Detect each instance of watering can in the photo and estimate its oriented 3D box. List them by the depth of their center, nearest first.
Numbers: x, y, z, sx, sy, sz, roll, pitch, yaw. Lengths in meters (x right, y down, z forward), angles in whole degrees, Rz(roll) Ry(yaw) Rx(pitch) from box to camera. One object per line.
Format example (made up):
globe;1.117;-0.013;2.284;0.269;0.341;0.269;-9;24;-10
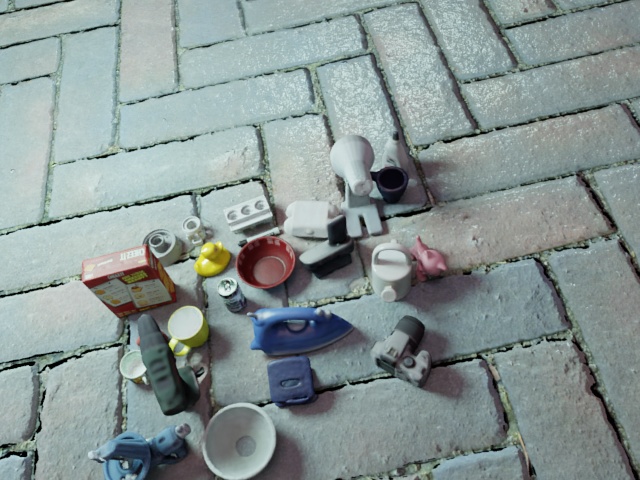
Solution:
watering can;0.179;0.072;1.410;0.101;0.194;0.172;-15;58;-2

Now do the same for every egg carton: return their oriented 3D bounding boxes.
egg carton;-0.023;-0.055;1.584;0.150;0.069;0.107;1;59;7

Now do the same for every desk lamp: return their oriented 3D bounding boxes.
desk lamp;0.104;-0.146;1.540;0.118;0.214;0.203;-13;58;-1

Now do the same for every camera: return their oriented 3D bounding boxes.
camera;0.207;0.252;1.352;0.142;0.101;0.137;26;65;20

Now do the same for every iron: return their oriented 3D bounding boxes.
iron;-0.050;0.198;1.390;0.258;0.142;0.118;-6;58;3

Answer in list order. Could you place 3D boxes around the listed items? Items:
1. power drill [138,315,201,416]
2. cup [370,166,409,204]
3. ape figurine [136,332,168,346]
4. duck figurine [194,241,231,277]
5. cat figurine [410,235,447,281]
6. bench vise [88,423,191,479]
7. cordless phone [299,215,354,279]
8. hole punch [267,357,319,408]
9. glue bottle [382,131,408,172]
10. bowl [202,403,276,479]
power drill;-0.349;0.304;1.319;0.075;0.209;0.229;-24;59;-8
cup;0.188;-0.148;1.602;0.117;0.095;0.092;18;62;17
ape figurine;-0.421;0.253;1.427;0.076;0.092;0.077;-39;62;-16
duck figurine;-0.297;0.044;1.545;0.105;0.086;0.077;-36;61;-15
cat figurine;0.273;0.045;1.460;0.067;0.118;0.127;-19;58;-5
bench vise;-0.393;0.444;1.232;0.121;0.220;0.208;37;69;25
cordless phone;0.014;0.005;1.475;0.148;0.185;0.094;-30;60;-11
hole punch;-0.064;0.332;1.339;0.108;0.091;0.101;-9;58;1
glue bottle;0.211;-0.247;1.614;0.078;0.173;0.037;29;66;22
bowl;-0.174;0.458;1.284;0.167;0.075;0.167;-3;58;5
